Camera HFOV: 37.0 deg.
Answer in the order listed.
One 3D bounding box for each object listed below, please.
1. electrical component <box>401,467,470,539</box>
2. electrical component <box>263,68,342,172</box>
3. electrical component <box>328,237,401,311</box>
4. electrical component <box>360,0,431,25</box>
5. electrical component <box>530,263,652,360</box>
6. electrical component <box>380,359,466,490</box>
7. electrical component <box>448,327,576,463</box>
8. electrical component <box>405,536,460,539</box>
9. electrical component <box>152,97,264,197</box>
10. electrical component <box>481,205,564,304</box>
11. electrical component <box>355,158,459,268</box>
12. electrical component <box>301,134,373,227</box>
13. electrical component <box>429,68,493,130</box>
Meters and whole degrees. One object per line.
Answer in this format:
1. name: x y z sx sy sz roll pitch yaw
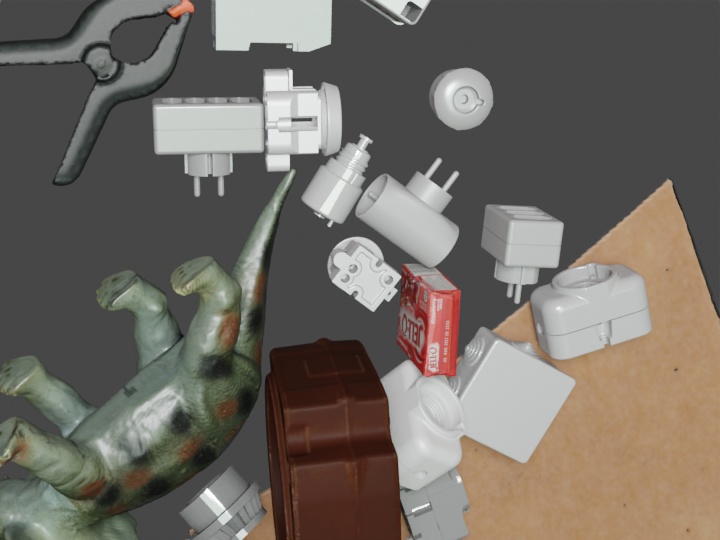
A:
1. electrical component: 0.061 0.197 0.958 0.056 0.050 0.089 -21 109 -6
2. electrical component: -0.046 -0.118 0.844 0.057 0.058 0.078 -2 106 -9
3. electrical component: 0.000 0.000 0.887 0.066 0.055 0.048 37 95 -19
4. electrical component: 0.021 -0.260 0.818 0.109 0.056 0.108 30 97 -18
5. electrical component: 0.201 0.032 0.940 0.095 0.053 0.059 -17 108 -7
6. electrical component: 0.048 0.127 0.902 0.054 0.095 0.059 26 130 -33
7. electrical component: 0.126 0.108 0.948 0.100 0.048 0.099 28 98 -18
8. electrical component: 0.059 0.279 0.980 0.089 0.050 0.055 -33 110 -1
9. electrical component: -0.119 -0.094 0.839 0.083 0.047 0.075 -2 106 -11
10. electrical component: 0.134 -0.011 0.907 0.047 0.065 0.076 2 105 -13
11. electrical component: 0.050 -0.055 0.888 0.077 0.044 0.079 35 96 -19
12. electrical component: -0.015 -0.074 0.871 0.040 0.040 0.078 30 97 -18
13. electrical component: 0.076 -0.139 0.861 0.048 0.062 0.048 -3 106 -12
